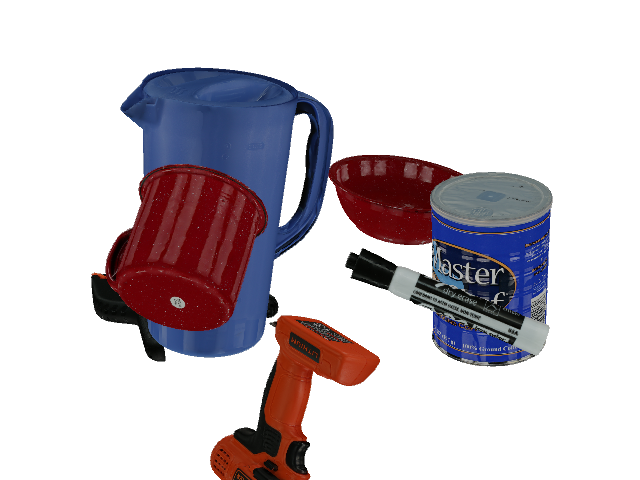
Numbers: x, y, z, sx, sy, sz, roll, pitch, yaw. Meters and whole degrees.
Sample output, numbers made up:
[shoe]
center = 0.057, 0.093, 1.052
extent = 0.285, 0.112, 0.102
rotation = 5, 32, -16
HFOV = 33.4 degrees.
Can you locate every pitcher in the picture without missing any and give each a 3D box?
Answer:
[pitcher]
center = -0.085, -0.025, 0.946
extent = 0.149, 0.243, 0.144
rotation = 13, 23, 18

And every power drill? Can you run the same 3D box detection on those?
[power drill]
center = -0.015, 0.176, 0.969
extent = 0.057, 0.188, 0.185
rotation = 13, 12, -46

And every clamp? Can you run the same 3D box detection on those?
[clamp]
center = -0.172, 0.070, 1.090
extent = 0.210, 0.036, 0.164
rotation = 11, 20, 33

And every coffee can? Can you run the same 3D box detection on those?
[coffee can]
center = 0.148, 0.024, 0.933
extent = 0.103, 0.140, 0.103
rotation = -3, 26, 1

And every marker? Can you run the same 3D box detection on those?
[marker]
center = 0.071, 0.034, 0.613
extent = 0.121, 0.020, 0.020
rotation = 22, 3, 6

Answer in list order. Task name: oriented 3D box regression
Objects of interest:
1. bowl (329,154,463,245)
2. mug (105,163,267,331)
[bowl]
center = 0.085, -0.038, 1.118
extent = 0.162, 0.055, 0.162
rotation = 6, 23, -3
[mug]
center = -0.100, 0.009, 0.730
extent = 0.117, 0.081, 0.093
rotation = -6, -37, 28
